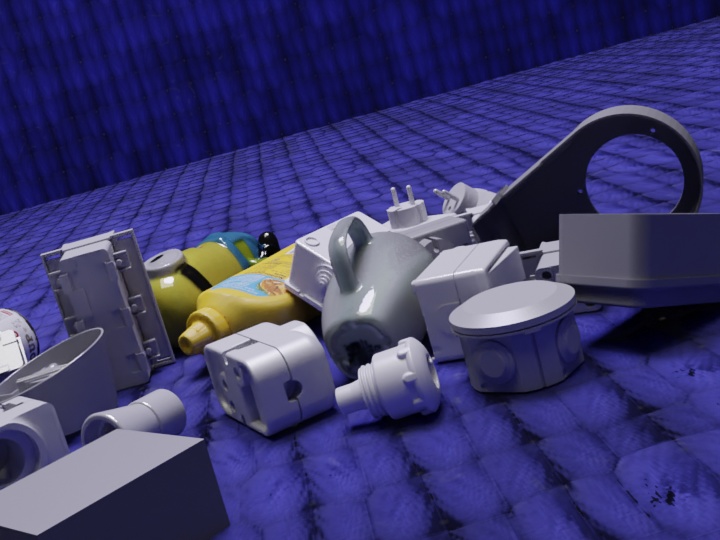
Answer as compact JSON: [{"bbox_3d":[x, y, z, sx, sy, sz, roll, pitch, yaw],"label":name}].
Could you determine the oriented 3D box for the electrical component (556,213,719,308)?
[{"bbox_3d":[0.192,-0.008,0.703,0.113,0.057,0.078,-2,4,-34],"label":"electrical component"}]

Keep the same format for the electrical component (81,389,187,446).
[{"bbox_3d":[-0.147,0.105,0.717,0.044,0.044,0.065,-7,10,32],"label":"electrical component"}]

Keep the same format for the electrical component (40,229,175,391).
[{"bbox_3d":[-0.211,0.036,0.900,0.079,0.121,0.063,-16,16,-4],"label":"electrical component"}]

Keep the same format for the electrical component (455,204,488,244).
[{"bbox_3d":[0.128,-0.037,0.997,0.081,0.042,0.063,-15,15,3],"label":"electrical component"}]

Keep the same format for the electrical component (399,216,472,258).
[{"bbox_3d":[0.063,-0.011,0.950,0.083,0.047,0.076,-19,13,-15],"label":"electrical component"}]

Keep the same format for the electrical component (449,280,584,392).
[{"bbox_3d":[0.100,0.041,0.679,0.080,0.051,0.080,-14,13,3],"label":"electrical component"}]

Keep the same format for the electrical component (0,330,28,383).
[{"bbox_3d":[-0.333,0.098,0.881,0.121,0.063,0.078,-19,54,-15],"label":"electrical component"}]

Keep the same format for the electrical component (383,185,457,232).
[{"bbox_3d":[0.049,-0.045,1.048,0.083,0.075,0.047,-5,17,38],"label":"electrical component"}]

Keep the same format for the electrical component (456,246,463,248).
[{"bbox_3d":[0.088,-0.001,0.893,0.040,0.040,0.078,-8,15,30],"label":"electrical component"}]

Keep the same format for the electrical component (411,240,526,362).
[{"bbox_3d":[0.085,0.018,0.770,0.061,0.061,0.096,-11,12,23],"label":"electrical component"}]

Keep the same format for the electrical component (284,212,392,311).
[{"bbox_3d":[0.000,0.000,0.888,0.100,0.048,0.100,32,38,27],"label":"electrical component"}]

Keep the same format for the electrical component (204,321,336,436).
[{"bbox_3d":[-0.059,0.070,0.730,0.059,0.053,0.095,-21,14,-25],"label":"electrical component"}]

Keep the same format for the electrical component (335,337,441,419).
[{"bbox_3d":[0.016,0.072,0.663,0.062,0.048,0.048,-20,12,11],"label":"electrical component"}]

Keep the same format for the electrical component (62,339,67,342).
[{"bbox_3d":[-0.248,0.074,0.962,0.062,0.048,0.048,-28,16,-18],"label":"electrical component"}]

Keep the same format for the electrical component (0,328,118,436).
[{"bbox_3d":[-0.235,0.091,0.824,0.099,0.064,0.099,-14,13,3],"label":"electrical component"}]

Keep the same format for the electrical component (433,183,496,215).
[{"bbox_3d":[0.109,-0.061,1.065,0.079,0.043,0.077,26,-3,-23],"label":"electrical component"}]

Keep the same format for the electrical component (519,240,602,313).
[{"bbox_3d":[0.156,0.004,0.791,0.081,0.042,0.064,-11,15,21],"label":"electrical component"}]

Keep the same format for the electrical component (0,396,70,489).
[{"bbox_3d":[-0.246,0.126,0.719,0.089,0.050,0.056,-25,16,-37],"label":"electrical component"}]
